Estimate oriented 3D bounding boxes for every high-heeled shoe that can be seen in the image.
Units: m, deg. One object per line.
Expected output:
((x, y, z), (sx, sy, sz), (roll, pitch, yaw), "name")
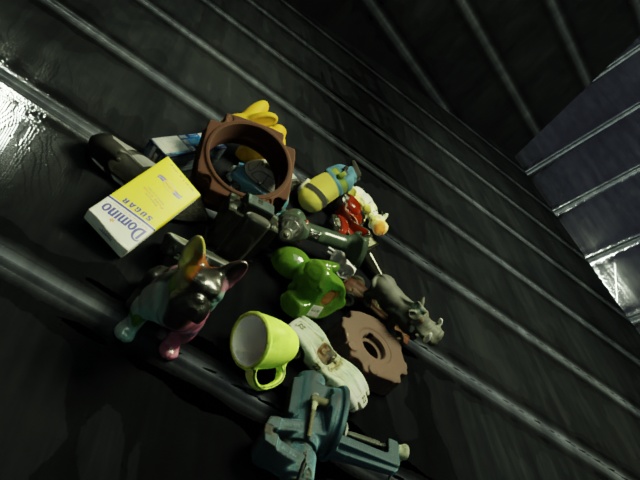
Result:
((-0.336, -0.116, 1.047), (0.248, 0.086, 0.145), (41, -7, -37), "high-heeled shoe")

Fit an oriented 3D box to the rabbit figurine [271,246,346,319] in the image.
((-0.023, 0.068, 1.098), (0.159, 0.121, 0.170), (10, 27, -48), "rabbit figurine")

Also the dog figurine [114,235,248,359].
((-0.194, 0.067, 0.790), (0.108, 0.219, 0.192), (35, 31, -19), "dog figurine")

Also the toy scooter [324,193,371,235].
((0.083, -0.046, 1.408), (0.135, 0.075, 0.184), (35, 33, -12), "toy scooter")

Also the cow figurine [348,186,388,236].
((0.137, -0.081, 1.528), (0.167, 0.068, 0.098), (49, 25, 12), "cow figurine")

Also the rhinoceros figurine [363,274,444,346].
((0.181, 0.148, 1.145), (0.190, 0.112, 0.073), (45, 47, 12), "rhinoceros figurine")

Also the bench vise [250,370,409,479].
((0.026, 0.307, 0.815), (0.241, 0.128, 0.224), (22, 21, -8), "bench vise")

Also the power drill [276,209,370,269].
((-0.002, -0.004, 1.167), (0.207, 0.086, 0.232), (14, 10, -11), "power drill")

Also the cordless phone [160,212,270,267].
((-0.182, 0.004, 0.921), (0.146, 0.184, 0.089), (30, 36, -21), "cordless phone")

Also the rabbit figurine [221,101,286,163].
((-0.163, -0.248, 1.282), (0.173, 0.162, 0.122), (21, 30, -44), "rabbit figurine")

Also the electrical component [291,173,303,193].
((-0.108, -0.172, 1.377), (0.119, 0.047, 0.075), (47, 30, 10), "electrical component")

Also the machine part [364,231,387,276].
((0.133, 0.051, 1.343), (0.084, 0.039, 0.139), (-28, 84, -40), "machine part")

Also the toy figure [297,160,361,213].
((0.024, -0.138, 1.378), (0.180, 0.082, 0.089), (-26, 40, -14), "toy figure")

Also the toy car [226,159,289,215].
((-0.130, -0.134, 1.248), (0.161, 0.103, 0.109), (37, 29, -11), "toy car")

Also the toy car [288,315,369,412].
((0.013, 0.226, 0.981), (0.202, 0.056, 0.073), (46, 30, 9), "toy car")

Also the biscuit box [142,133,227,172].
((-0.293, -0.189, 1.169), (0.059, 0.063, 0.202), (46, 29, 10), "biscuit box")

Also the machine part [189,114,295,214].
((-0.159, -0.151, 1.124), (0.201, 0.087, 0.201), (18, 60, -20), "machine part")

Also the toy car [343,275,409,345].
((0.130, 0.157, 1.218), (0.202, 0.053, 0.089), (40, 27, 0), "toy car")

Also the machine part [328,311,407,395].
((0.098, 0.224, 1.086), (0.179, 0.056, 0.179), (31, 30, -20), "machine part")

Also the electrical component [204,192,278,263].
((-0.149, -0.029, 1.054), (0.115, 0.134, 0.058), (25, 35, -25), "electrical component")
